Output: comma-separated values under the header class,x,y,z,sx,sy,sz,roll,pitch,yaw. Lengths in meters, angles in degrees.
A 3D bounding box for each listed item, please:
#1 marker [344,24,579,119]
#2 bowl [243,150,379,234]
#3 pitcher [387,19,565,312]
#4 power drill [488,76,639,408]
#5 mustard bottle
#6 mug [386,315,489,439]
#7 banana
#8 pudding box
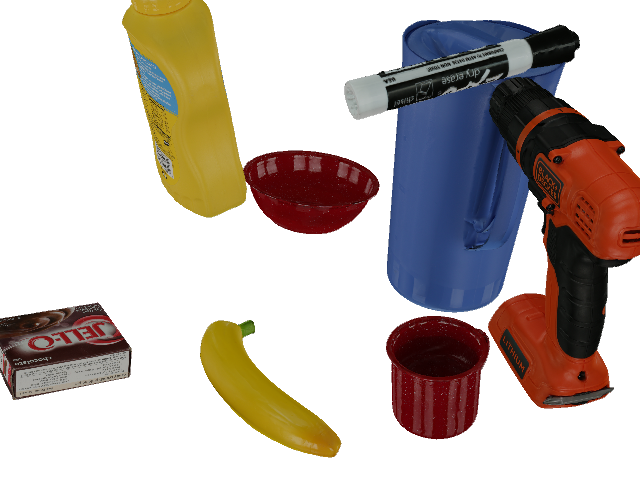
class,x,y,z,sx,sy,sz,roll,pitch,yaw
marker,0.071,-0.083,0.517,0.121,0.020,0.020,-17,4,-13
bowl,-0.014,-0.052,1.260,0.162,0.055,0.162,6,26,-3
pitcher,0.125,-0.056,0.914,0.145,0.243,0.149,21,35,24
power drill,0.153,0.002,0.712,0.057,0.188,0.184,-9,36,-10
mustard bottle,-0.099,-0.114,0.751,0.058,0.191,0.096,-24,45,-16
mug,0.117,0.125,1.005,0.117,0.081,0.093,-30,43,-35
banana,-0.052,0.110,0.850,0.069,0.037,0.198,-7,29,-23
pudding box,-0.243,0.101,0.993,0.113,0.039,0.090,-10,29,-28
